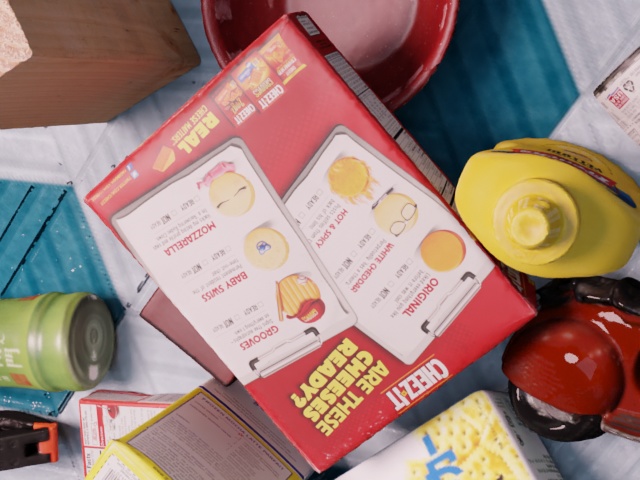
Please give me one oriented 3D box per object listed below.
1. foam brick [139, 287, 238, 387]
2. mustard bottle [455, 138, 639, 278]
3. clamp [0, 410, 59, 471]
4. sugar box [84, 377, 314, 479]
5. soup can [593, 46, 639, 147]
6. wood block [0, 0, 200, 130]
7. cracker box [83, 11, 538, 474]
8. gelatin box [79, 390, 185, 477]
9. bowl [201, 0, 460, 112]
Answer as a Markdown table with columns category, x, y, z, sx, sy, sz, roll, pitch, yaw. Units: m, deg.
| category | x | y | z | sx | sy | sz | roll | pitch | yaw |
| --- | --- | --- | --- | --- | --- | --- | --- | --- | --- |
| foam brick | -0.069 | 0.050 | 0.714 | 0.078 | 0.053 | 0.051 | 38 | 107 | 8 |
| mustard bottle | 0.122 | -0.018 | 0.566 | 0.096 | 0.191 | 0.058 | 25 | 105 | 13 |
| clamp | -0.274 | 0.143 | 0.785 | 0.171 | 0.120 | 0.039 | 1 | 106 | -4 |
| sugar box | -0.063 | 0.139 | 0.659 | 0.093 | 0.176 | 0.048 | 40 | 106 | 10 |
| soup can | 0.211 | -0.067 | 0.595 | 0.069 | 0.068 | 0.102 | -44 | 83 | 19 |
| wood block | -0.167 | -0.125 | 0.638 | 0.091 | 0.205 | 0.090 | -29 | 89 | 20 |
| cracker box | -0.004 | 0.001 | 0.622 | 0.164 | 0.072 | 0.213 | -39 | 94 | 18 |
| gelatin box | -0.126 | 0.146 | 0.758 | 0.089 | 0.030 | 0.073 | -1 | 98 | 23 |
| bowl | 0.011 | -0.149 | 0.656 | 0.162 | 0.055 | 0.162 | 3 | 99 | 18 |
